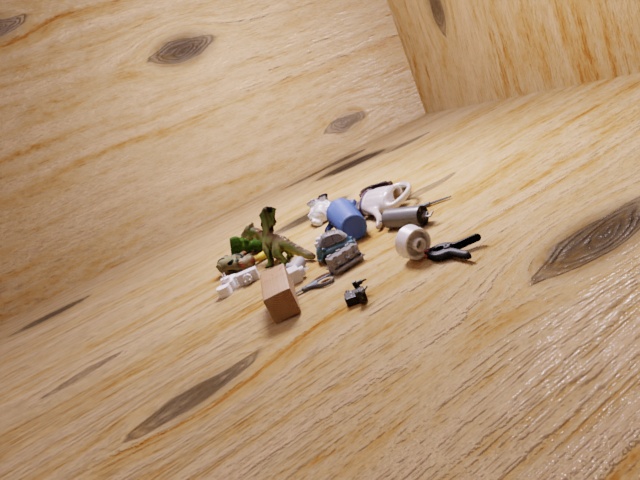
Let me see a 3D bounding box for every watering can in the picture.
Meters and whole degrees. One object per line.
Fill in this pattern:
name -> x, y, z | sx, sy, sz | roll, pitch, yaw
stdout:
watering can -> 0.250, -0.146, 2.157 | 0.223, 0.102, 0.354 | -8, 29, 44

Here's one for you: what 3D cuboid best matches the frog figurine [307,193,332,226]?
frog figurine -> 0.007, -0.124, 2.455 | 0.137, 0.120, 0.163 | -13, 52, 5

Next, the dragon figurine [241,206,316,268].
dragon figurine -> -0.182, -0.020, 2.088 | 0.408, 0.241, 0.124 | -9, 15, 46
